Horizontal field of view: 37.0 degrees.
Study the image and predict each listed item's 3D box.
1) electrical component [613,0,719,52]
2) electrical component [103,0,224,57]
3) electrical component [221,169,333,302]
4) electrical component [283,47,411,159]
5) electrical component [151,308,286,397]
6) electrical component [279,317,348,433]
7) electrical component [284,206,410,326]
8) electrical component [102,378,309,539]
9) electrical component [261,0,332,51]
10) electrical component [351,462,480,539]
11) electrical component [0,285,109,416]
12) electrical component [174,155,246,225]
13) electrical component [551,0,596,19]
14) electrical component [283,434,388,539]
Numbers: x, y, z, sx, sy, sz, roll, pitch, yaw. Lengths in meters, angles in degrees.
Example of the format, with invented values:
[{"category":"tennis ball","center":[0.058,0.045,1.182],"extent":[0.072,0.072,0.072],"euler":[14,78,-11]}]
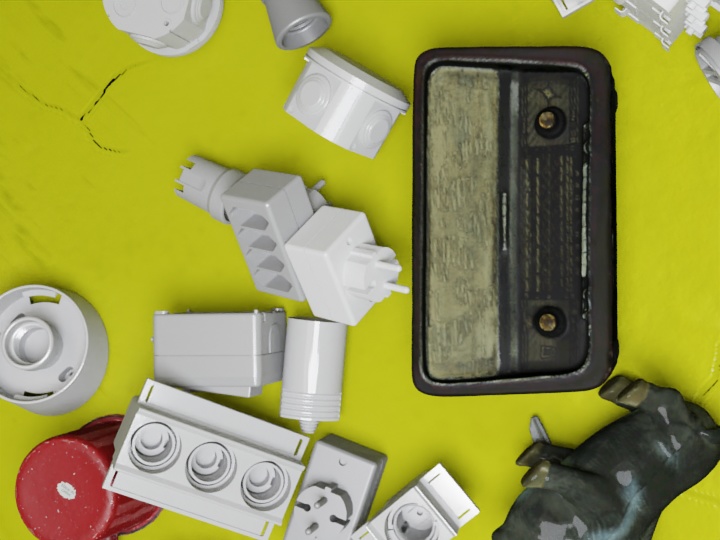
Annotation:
[{"category":"electrical component","center":[0.195,-0.183,0.671],"extent":[0.079,0.121,0.063],"euler":[41,102,12]},{"category":"electrical component","center":[-0.146,-0.202,0.797],"extent":[0.080,0.051,0.080],"euler":[0,89,15]},{"category":"electrical component","center":[-0.046,-0.035,0.762],"extent":[0.047,0.076,0.083],"euler":[12,133,39]},{"category":"electrical component","center":[-0.010,-0.117,0.747],"extent":[0.080,0.080,0.051],"euler":[33,103,13]},{"category":"electrical component","center":[-0.107,0.059,0.778],"extent":[0.096,0.062,0.061],"euler":[-1,89,15]},{"category":"electrical component","center":[-0.034,0.076,0.768],"extent":[0.043,0.043,0.081],"euler":[5,91,15]},{"category":"electrical component","center":[0.000,0.000,0.725],"extent":[0.077,0.047,0.065],"euler":[12,137,38]},{"category":"electrical component","center":[-0.108,0.130,0.752],"extent":[0.121,0.063,0.078],"euler":[23,88,-17]},{"category":"electrical component","center":[-0.054,-0.198,0.779],"extent":[0.044,0.044,0.065],"euler":[-29,78,13]},{"category":"electrical component","center":[0.039,0.170,0.737],"extent":[0.081,0.064,0.042],"euler":[-40,84,10]},{"category":"electrical component","center":[-0.245,0.061,0.826],"extent":[0.099,0.064,0.099],"euler":[-1,79,5]},{"category":"electrical component","center":[-0.108,-0.060,0.793],"extent":[0.046,0.040,0.040],"euler":[26,96,20]},{"category":"electrical component","center":[0.134,-0.216,0.718],"extent":[0.042,0.064,0.081],"euler":[-29,82,12]},{"category":"electrical component","center":[-0.023,0.165,0.747],"extent":[0.047,0.076,0.083],"euler":[19,94,14]}]
